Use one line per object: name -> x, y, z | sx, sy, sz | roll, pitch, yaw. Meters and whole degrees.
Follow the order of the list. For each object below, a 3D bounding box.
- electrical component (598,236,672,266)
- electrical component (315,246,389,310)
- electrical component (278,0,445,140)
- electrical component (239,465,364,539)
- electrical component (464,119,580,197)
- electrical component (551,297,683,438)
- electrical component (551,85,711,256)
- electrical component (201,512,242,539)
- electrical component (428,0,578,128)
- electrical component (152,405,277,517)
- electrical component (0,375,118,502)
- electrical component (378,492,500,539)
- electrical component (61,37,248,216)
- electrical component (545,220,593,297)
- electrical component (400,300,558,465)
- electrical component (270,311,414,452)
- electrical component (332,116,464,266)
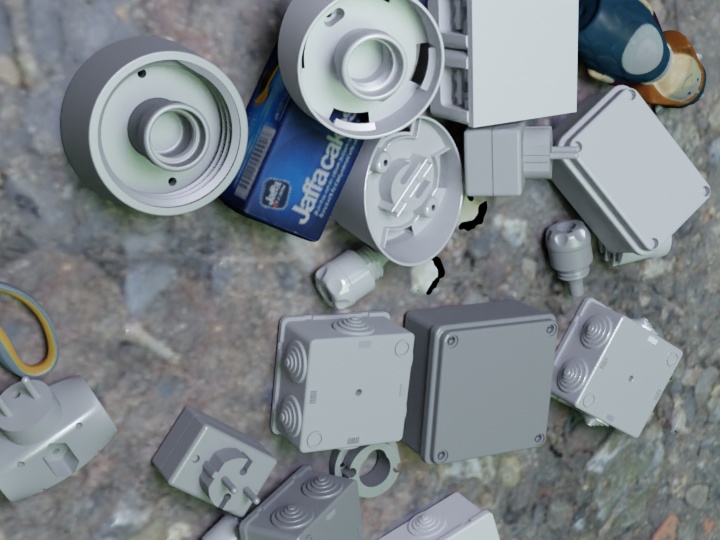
electrical component -> 0.222, -0.025, 0.873 | 0.046, 0.040, 0.040 | -15, 112, -19
electrical component -> 0.000, 0.000, 0.759 | 0.061, 0.035, 0.035 | -34, 118, -19
electrical component -> 0.001, -0.130, 0.646 | 0.099, 0.064, 0.099 | -7, 116, -15
electrical component -> -0.037, 0.201, 0.767 | 0.100, 0.048, 0.099 | -35, 124, -54
electrical component -> 0.116, -0.083, 0.761 | 0.077, 0.065, 0.047 | 1, 109, 14
electrical component -> 0.210, 0.083, 0.892 | 0.100, 0.048, 0.099 | 28, 90, -32
electrical component -> 0.199, -0.074, 0.815 | 0.078, 0.057, 0.113 | -43, 102, -11
electrical component -> -0.103, 0.204, 0.760 | 0.065, 0.044, 0.044 | -43, 121, -17
electrical component -> 0.096, -0.181, 0.741 | 0.089, 0.062, 0.150 | -12, 110, -26
electrical component -> -0.091, 0.136, 0.724 | 0.066, 0.077, 0.047 | 34, 87, -32
electrical component -> -0.200, 0.094, 0.662 | 0.077, 0.043, 0.079 | -34, 142, -16
electrical component -> 0.067, 0.238, 0.859 | 0.100, 0.048, 0.099 | -27, 116, -20
electrical component -> -0.120, -0.084, 0.651 | 0.108, 0.060, 0.108 | -9, 109, -27
electrical component -> 0.167, -0.007, 0.850 | 0.035, 0.035, 0.061 | -26, 119, -20
electrical component -> 0.089, 0.084, 0.820 | 0.109, 0.056, 0.108 | -4, 107, -28
electrical component -> -0.012, 0.080, 0.768 | 0.100, 0.048, 0.099 | -2, 106, -29
electrical component -> 0.026, -0.058, 0.735 | 0.099, 0.064, 0.099 | -16, 117, -33
